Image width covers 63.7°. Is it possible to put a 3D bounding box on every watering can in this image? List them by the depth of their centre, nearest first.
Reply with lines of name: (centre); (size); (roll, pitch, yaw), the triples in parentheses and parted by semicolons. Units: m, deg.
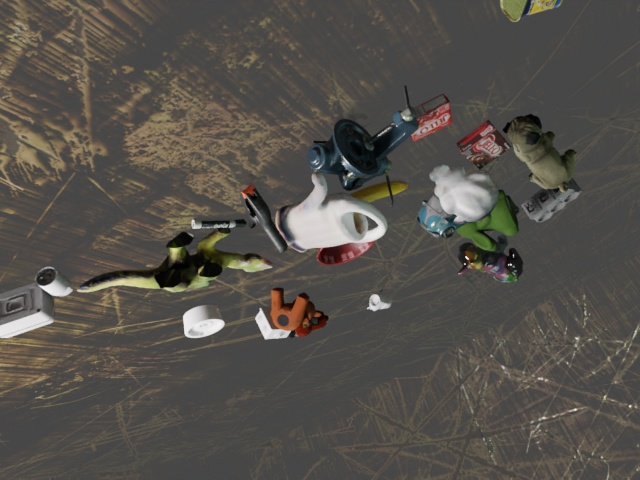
watering can: (0.003, -0.055, 1.084); (0.223, 0.106, 0.343); (-11, -24, 28)

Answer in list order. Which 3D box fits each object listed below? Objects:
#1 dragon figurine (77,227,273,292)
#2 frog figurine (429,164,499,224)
dragon figurine: (-0.307, 0.083, 1.169); (0.412, 0.124, 0.238); (-13, -21, -15)
frog figurine: (0.346, -0.124, 1.236); (0.137, 0.157, 0.125); (-36, 25, 7)
